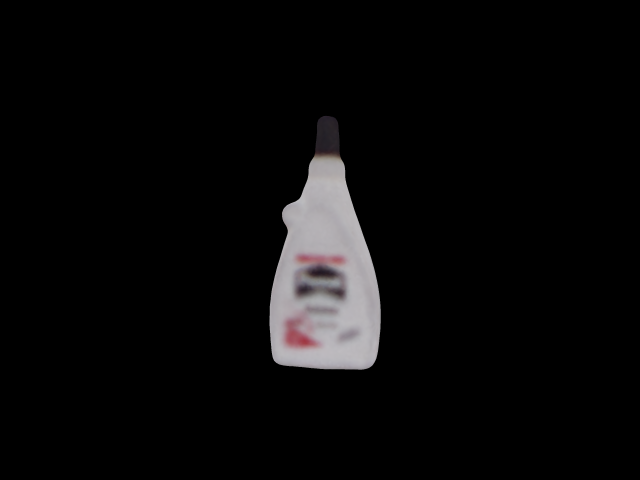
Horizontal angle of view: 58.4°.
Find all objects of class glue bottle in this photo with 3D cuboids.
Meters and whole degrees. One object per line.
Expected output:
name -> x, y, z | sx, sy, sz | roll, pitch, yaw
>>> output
glue bottle -> 0.004, 0.001, 0.400 | 0.078, 0.173, 0.037 | 1, 5, 8
